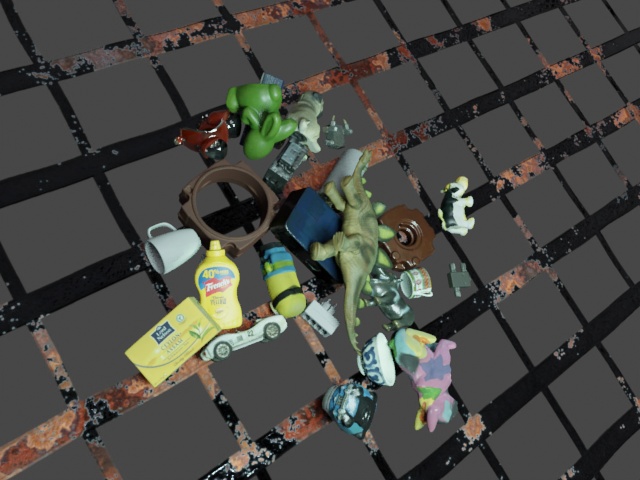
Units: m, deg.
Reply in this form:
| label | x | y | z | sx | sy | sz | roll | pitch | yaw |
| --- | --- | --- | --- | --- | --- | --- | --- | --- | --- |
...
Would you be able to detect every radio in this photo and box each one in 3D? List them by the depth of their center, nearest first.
| label | x | y | z | sx | sy | sz | roll | pitch | yaw |
| --- | --- | --- | --- | --- | --- | --- | --- | --- | --- |
| radio | -0.003 | -0.004 | 1.277 | 0.229 | 0.073 | 0.131 | 45 | 61 | -23 |

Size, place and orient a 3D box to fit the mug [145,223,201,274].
| label | x | y | z | sx | sy | sz | roll | pitch | yaw |
| --- | --- | --- | --- | --- | --- | --- | --- | --- | --- |
| mug | -0.328 | 0.010 | 1.196 | 0.107 | 0.080 | 0.109 | -26 | 73 | -36 |

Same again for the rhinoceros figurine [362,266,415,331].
| label | x | y | z | sx | sy | sz | roll | pitch | yaw |
| --- | --- | --- | --- | --- | --- | --- | --- | --- | --- |
| rhinoceros figurine | 0.168 | 0.134 | 1.330 | 0.112 | 0.073 | 0.190 | -29 | 83 | -25 |

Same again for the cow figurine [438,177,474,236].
| label | x | y | z | sx | sy | sz | roll | pitch | yaw |
| --- | --- | --- | --- | --- | --- | --- | --- | --- | --- |
| cow figurine | 0.370 | -0.101 | 1.496 | 0.098 | 0.068 | 0.167 | 6 | 68 | -12 |

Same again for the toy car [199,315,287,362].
| label | x | y | z | sx | sy | sz | roll | pitch | yaw |
| --- | --- | --- | --- | --- | --- | --- | --- | --- | --- |
| toy car | -0.168 | 0.216 | 1.177 | 0.202 | 0.073 | 0.056 | -18 | 81 | -25 |

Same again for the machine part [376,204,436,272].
| label | x | y | z | sx | sy | sz | roll | pitch | yaw |
| --- | --- | --- | --- | --- | --- | --- | --- | --- | --- |
| machine part | 0.219 | -0.008 | 1.410 | 0.179 | 0.056 | 0.179 | 7 | 68 | -18 |

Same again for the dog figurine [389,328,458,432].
| label | x | y | z | sx | sy | sz | roll | pitch | yaw |
| --- | --- | --- | --- | --- | --- | --- | --- | --- | --- |
| dog figurine | 0.241 | 0.334 | 1.269 | 0.191 | 0.108 | 0.219 | 18 | 69 | -14 |

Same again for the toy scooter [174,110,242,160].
| label | x | y | z | sx | sy | sz | roll | pitch | yaw |
| --- | --- | --- | --- | --- | --- | --- | --- | --- | --- |
| toy scooter | -0.273 | -0.257 | 1.300 | 0.135 | 0.075 | 0.184 | 5 | 42 | 9 |

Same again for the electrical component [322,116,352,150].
| label | x | y | z | sx | sy | sz | roll | pitch | yaw |
| --- | --- | --- | --- | --- | --- | --- | --- | --- | --- |
| electrical component | 0.045 | -0.284 | 1.432 | 0.102 | 0.045 | 0.078 | 3 | 75 | -55 |

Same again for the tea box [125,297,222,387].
| label | x | y | z | sx | sy | sz | roll | pitch | yaw |
| --- | --- | --- | --- | --- | --- | --- | --- | --- | --- |
| tea box | -0.299 | 0.206 | 1.105 | 0.169 | 0.068 | 0.098 | -43 | 89 | -5 |

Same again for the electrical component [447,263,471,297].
| label | x | y | z | sx | sy | sz | roll | pitch | yaw |
| --- | --- | --- | --- | --- | --- | --- | --- | --- | --- |
| electrical component | 0.376 | 0.107 | 1.445 | 0.063 | 0.021 | 0.094 | 1 | 70 | -20 |

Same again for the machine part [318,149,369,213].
| label | x | y | z | sx | sy | sz | roll | pitch | yaw |
| --- | --- | --- | --- | --- | --- | --- | --- | --- | --- |
| machine part | 0.060 | -0.153 | 1.386 | 0.079 | 0.079 | 0.243 | 34 | 59 | -6 |

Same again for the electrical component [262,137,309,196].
| label | x | y | z | sx | sy | sz | roll | pitch | yaw |
| --- | --- | --- | --- | --- | --- | --- | --- | --- | --- |
| electrical component | -0.086 | -0.183 | 1.318 | 0.058 | 0.134 | 0.115 | 32 | 62 | -8 |

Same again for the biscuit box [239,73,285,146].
| label | x | y | z | sx | sy | sz | roll | pitch | yaw |
| --- | --- | --- | --- | --- | --- | --- | --- | --- | --- |
| biscuit box | -0.149 | -0.328 | 1.387 | 0.063 | 0.059 | 0.202 | 20 | 65 | -14 |

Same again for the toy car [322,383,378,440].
| label | x | y | z | sx | sy | sz | roll | pitch | yaw |
| --- | --- | --- | --- | --- | --- | --- | --- | --- | --- |
| toy car | 0.056 | 0.367 | 1.185 | 0.103 | 0.161 | 0.109 | 9 | 68 | 32 |

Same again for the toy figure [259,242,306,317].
| label | x | y | z | sx | sy | sz | roll | pitch | yaw |
| --- | --- | --- | --- | --- | --- | --- | --- | --- | --- |
| toy figure | -0.089 | 0.091 | 1.242 | 0.082 | 0.089 | 0.180 | -10 | 78 | -18 |

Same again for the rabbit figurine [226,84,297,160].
| label | x | y | z | sx | sy | sz | roll | pitch | yaw |
| --- | --- | --- | --- | --- | --- | --- | --- | --- | --- |
| rabbit figurine | -0.131 | -0.274 | 1.272 | 0.121 | 0.159 | 0.170 | -1 | 95 | -54 |

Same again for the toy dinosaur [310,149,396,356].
| label | x | y | z | sx | sy | sz | roll | pitch | yaw |
| --- | --- | --- | --- | --- | --- | --- | --- | --- | --- |
| toy dinosaur | 0.084 | 0.020 | 1.231 | 0.198 | 0.105 | 0.471 | 19 | 78 | -39 |

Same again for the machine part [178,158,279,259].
| label | x | y | z | sx | sy | sz | roll | pitch | yaw |
| --- | --- | --- | --- | --- | --- | --- | --- | --- | --- |
| machine part | -0.212 | -0.075 | 1.259 | 0.201 | 0.087 | 0.201 | 47 | 64 | 0 |

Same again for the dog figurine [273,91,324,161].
| label | x | y | z | sx | sy | sz | roll | pitch | yaw |
| --- | --- | --- | --- | --- | --- | --- | --- | --- | --- |
| dog figurine | -0.035 | -0.323 | 1.371 | 0.121 | 0.172 | 0.190 | 27 | 71 | -22 |
